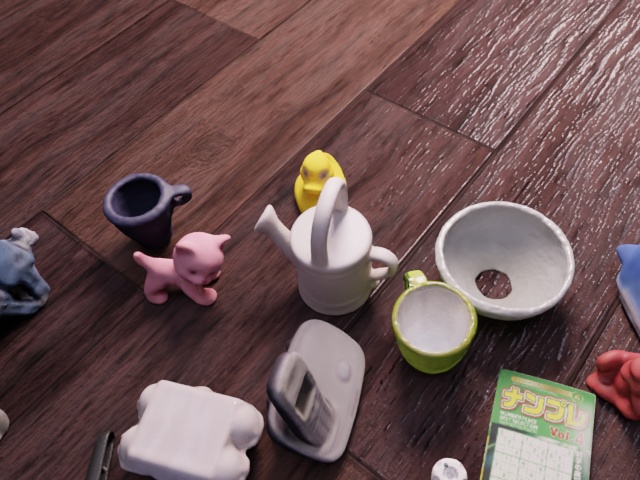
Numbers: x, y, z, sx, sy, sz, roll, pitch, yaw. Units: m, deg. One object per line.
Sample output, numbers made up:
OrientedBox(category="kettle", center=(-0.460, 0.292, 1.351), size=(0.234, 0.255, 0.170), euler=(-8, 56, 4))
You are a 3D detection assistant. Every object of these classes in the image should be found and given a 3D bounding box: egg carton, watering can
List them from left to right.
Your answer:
OrientedBox(category="egg carton", center=(-0.141, 0.218, 0.634), size=(0.150, 0.069, 0.107), euler=(10, 57, 11))
OrientedBox(category="watering can", center=(0.006, 0.004, 0.693), size=(0.172, 0.194, 0.101), euler=(-4, 55, 3))

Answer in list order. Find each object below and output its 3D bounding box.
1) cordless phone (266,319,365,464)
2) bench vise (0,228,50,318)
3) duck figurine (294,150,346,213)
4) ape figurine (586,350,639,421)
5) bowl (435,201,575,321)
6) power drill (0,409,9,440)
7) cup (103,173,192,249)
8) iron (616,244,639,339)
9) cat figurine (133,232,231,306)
OrientedBox(category="cordless phone", center=(-0.008, 0.141, 0.605), size=(0.094, 0.185, 0.147), euler=(8, 57, 11))
OrientedBox(category="bench vise", center=(-0.446, 0.050, 0.685), size=(0.121, 0.220, 0.207), euler=(9, 57, 11))
OrientedBox(category="duck figurine", center=(-0.001, -0.093, 0.827), size=(0.077, 0.086, 0.104), euler=(7, 56, 10))
OrientedBox(category="ape figurine", center=(0.345, 0.152, 0.624), size=(0.076, 0.092, 0.078), euler=(-2, 55, 4))
OrientedBox(category="bowl", center=(0.226, 0.037, 0.724), size=(0.167, 0.075, 0.167), euler=(-2, 55, 3))
OrientedBox(category="power drill", center=(-0.427, 0.182, 0.599), size=(0.075, 0.209, 0.230), euler=(19, 59, 17))
OrientedBox(category="cup", center=(-0.229, -0.035, 0.801), size=(0.118, 0.095, 0.091), euler=(-15, 55, -5))
OrientedBox(category="iron", center=(0.440, 0.085, 0.632), size=(0.118, 0.141, 0.258), euler=(-10, 55, -2))
OrientedBox(category="cat figurine", center=(-0.175, 0.029, 0.738), size=(0.127, 0.118, 0.067), euler=(-1, 55, 4))
